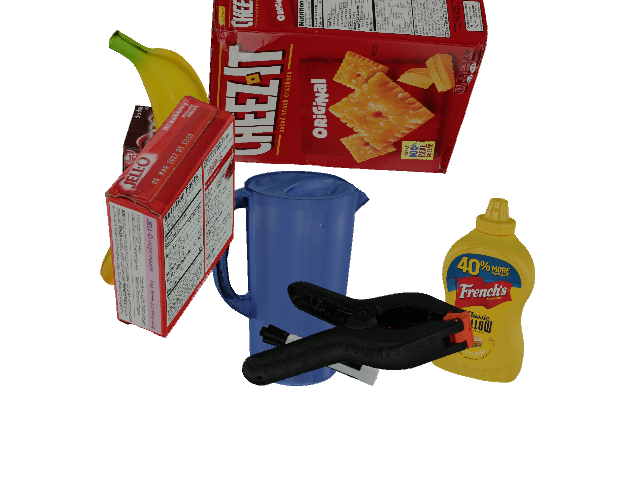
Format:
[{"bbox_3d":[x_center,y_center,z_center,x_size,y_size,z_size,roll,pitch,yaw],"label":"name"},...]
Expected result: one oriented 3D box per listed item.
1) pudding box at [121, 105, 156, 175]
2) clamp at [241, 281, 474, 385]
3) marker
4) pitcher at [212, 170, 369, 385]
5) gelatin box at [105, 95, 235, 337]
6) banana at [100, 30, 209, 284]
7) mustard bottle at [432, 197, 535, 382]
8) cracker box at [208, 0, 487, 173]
[{"bbox_3d":[-0.150,-0.097,1.078,0.090,0.039,0.113,6,26,-6],"label":"pudding box"},{"bbox_3d":[0.026,0.074,0.807,0.172,0.039,0.120,0,37,30],"label":"clamp"},{"bbox_3d":[-0.003,0.109,1.027,0.121,0.020,0.020,21,4,11],"label":"marker"},{"bbox_3d":[-0.037,0.044,1.264,0.149,0.243,0.144,11,18,23],"label":"pitcher"},{"bbox_3d":[-0.068,-0.011,0.497,0.030,0.089,0.073,20,49,13],"label":"gelatin box"},{"bbox_3d":[-0.108,-0.050,0.712,0.069,0.198,0.037,7,35,-5],"label":"banana"},{"bbox_3d":[0.176,0.049,1.128,0.096,0.192,0.058,12,17,21],"label":"mustard bottle"},{"bbox_3d":[0.015,-0.132,0.882,0.213,0.072,0.164,2,-34,-6],"label":"cracker box"}]
